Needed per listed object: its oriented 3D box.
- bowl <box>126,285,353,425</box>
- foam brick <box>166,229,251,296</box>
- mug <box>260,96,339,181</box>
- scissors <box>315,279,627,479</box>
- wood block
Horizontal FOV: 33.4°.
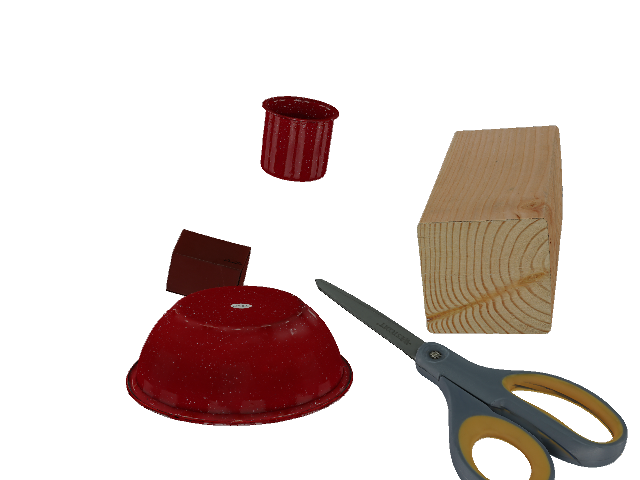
[{"bbox_3d":[-0.056,0.071,0.751,0.162,0.055,0.162,0,16,0],"label":"bowl"},{"bbox_3d":[-0.120,0.031,1.140,0.078,0.051,0.053,16,31,1],"label":"foam brick"},{"bbox_3d":[-0.023,-0.125,1.299,0.093,0.081,0.117,17,25,20],"label":"mug"},{"bbox_3d":[0.057,0.078,0.560,0.202,0.016,0.096,20,42,27],"label":"scissors"},{"bbox_3d":[0.139,-0.014,0.832,0.091,0.090,0.206,-1,24,15],"label":"wood block"}]
